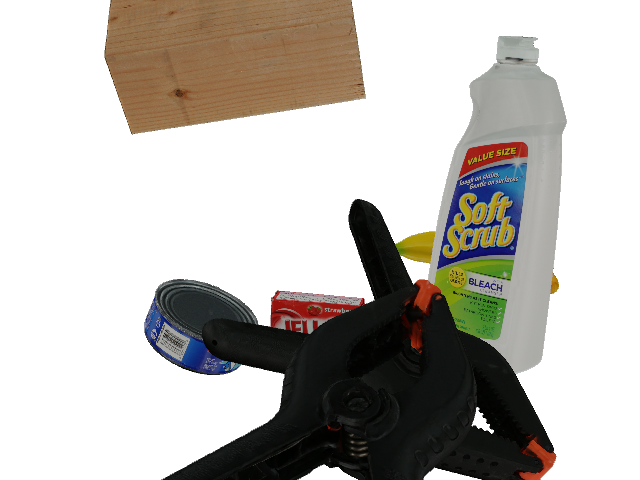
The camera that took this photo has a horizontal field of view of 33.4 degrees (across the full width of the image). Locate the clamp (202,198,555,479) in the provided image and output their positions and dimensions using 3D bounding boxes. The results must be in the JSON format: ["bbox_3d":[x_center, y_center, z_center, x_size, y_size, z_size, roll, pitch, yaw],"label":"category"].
[{"bbox_3d":[0.043,0.076,0.638,0.164,0.210,0.036,-32,-22,-37],"label":"clamp"}]

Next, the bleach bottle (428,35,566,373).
[{"bbox_3d":[0.133,-0.030,0.821,0.103,0.251,0.067,13,16,37],"label":"bleach bottle"}]

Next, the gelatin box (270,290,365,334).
[{"bbox_3d":[-0.004,0.090,1.020,0.089,0.073,0.030,5,15,8],"label":"gelatin box"}]

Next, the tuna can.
[{"bbox_3d":[-0.094,0.068,0.840,0.086,0.034,0.086,20,23,-9],"label":"tuna can"}]

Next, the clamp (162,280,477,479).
[{"bbox_3d":[0.020,0.082,0.414,0.120,0.039,0.171,28,50,21],"label":"clamp"}]

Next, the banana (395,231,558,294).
[{"bbox_3d":[0.164,0.021,1.123,0.198,0.037,0.069,10,38,30],"label":"banana"}]

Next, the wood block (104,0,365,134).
[{"bbox_3d":[-0.071,-0.166,0.919,0.206,0.090,0.091,-8,-44,4],"label":"wood block"}]
